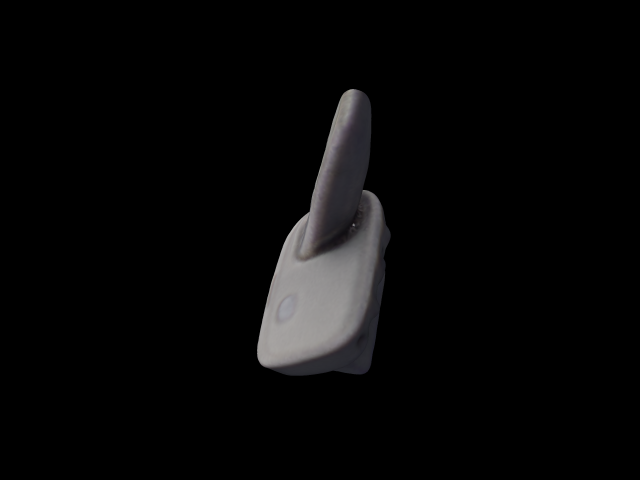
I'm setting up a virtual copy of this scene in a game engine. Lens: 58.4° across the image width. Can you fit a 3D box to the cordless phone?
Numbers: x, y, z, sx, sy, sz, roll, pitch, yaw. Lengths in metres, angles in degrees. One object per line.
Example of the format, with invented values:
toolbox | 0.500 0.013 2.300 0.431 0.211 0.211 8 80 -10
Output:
cordless phone | 0.004 0.001 0.400 0.094 0.185 0.147 5 53 4
